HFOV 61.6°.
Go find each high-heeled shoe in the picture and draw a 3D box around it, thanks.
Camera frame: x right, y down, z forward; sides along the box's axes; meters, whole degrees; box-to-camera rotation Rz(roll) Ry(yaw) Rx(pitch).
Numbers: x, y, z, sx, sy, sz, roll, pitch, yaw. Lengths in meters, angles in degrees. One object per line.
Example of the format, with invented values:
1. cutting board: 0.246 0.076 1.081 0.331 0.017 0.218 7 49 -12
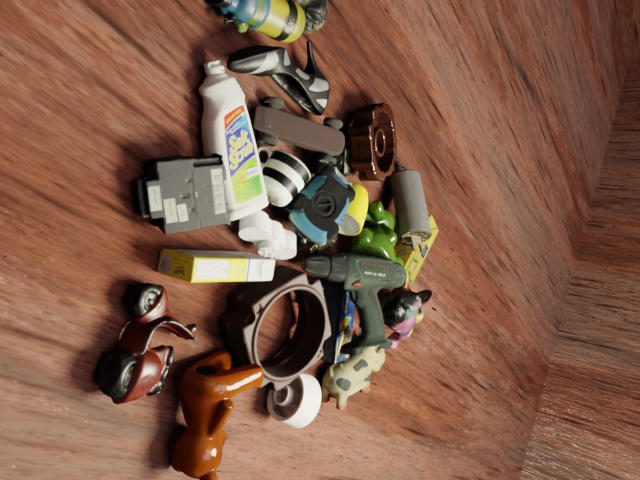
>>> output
1. high-heeled shoe: -0.070 -0.274 0.962 0.249 0.086 0.145 -30 125 -43

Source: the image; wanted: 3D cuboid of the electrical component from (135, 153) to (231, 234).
1. electrical component: -0.212 -0.072 0.826 0.134 0.058 0.114 -8 104 -25

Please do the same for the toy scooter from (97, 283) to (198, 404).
1. toy scooter: -0.255 0.165 0.832 0.135 0.075 0.184 32 68 -50

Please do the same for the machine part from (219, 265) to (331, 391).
1. machine part: -0.078 0.165 1.018 0.201 0.087 0.200 -31 120 -38

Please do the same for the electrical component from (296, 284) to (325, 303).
1. electrical component: -0.026 0.110 1.133 0.094 0.021 0.063 19 83 -51

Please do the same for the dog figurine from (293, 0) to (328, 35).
1. dog figurine: -0.024 -0.496 0.974 0.172 0.121 0.190 -56 149 -22

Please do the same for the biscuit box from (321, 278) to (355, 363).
1. biscuit box: 0.036 0.164 1.186 0.059 0.063 0.202 1 97 -52

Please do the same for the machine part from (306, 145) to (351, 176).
1. machine part: 0.022 -0.163 1.126 0.139 0.039 0.084 -18 119 -49

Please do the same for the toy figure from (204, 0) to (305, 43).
1. toy figure: -0.102 -0.380 0.892 0.082 0.089 0.180 -45 157 28

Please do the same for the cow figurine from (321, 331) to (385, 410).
1. cow figurine: 0.083 0.296 1.256 0.195 0.086 0.127 -18 117 -46

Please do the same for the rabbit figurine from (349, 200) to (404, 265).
1. rabbit figurine: 0.121 -0.017 1.240 0.158 0.121 0.170 61 34 -29

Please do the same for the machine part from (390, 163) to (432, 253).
1. machine part: 0.218 -0.081 1.293 0.079 0.079 0.243 29 47 -49

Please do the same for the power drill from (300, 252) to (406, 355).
1. power drill: 0.071 0.128 1.111 0.232 0.086 0.207 -3 81 -24

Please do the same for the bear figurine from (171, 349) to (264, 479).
1. bear figurine: -0.180 0.305 0.913 0.132 0.120 0.195 -12 108 -52

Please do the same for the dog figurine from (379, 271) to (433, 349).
1. dog figurine: 0.199 0.149 1.263 0.191 0.108 0.219 -35 159 -40

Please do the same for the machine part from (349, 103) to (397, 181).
1. machine part: 0.119 -0.217 1.194 0.179 0.056 0.179 -13 104 -62

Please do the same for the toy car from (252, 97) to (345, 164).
1. toy car: -0.040 -0.204 1.016 0.202 0.053 0.089 10 90 -33

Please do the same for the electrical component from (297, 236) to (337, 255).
1. electrical component: -0.003 -0.002 1.124 0.102 0.045 0.078 -44 155 -33

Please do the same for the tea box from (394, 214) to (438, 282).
1. tea box: 0.215 0.014 1.344 0.169 0.098 0.068 -59 136 -27

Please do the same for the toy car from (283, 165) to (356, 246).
1. toy car: -0.009 -0.066 1.054 0.109 0.103 0.161 40 62 -19
